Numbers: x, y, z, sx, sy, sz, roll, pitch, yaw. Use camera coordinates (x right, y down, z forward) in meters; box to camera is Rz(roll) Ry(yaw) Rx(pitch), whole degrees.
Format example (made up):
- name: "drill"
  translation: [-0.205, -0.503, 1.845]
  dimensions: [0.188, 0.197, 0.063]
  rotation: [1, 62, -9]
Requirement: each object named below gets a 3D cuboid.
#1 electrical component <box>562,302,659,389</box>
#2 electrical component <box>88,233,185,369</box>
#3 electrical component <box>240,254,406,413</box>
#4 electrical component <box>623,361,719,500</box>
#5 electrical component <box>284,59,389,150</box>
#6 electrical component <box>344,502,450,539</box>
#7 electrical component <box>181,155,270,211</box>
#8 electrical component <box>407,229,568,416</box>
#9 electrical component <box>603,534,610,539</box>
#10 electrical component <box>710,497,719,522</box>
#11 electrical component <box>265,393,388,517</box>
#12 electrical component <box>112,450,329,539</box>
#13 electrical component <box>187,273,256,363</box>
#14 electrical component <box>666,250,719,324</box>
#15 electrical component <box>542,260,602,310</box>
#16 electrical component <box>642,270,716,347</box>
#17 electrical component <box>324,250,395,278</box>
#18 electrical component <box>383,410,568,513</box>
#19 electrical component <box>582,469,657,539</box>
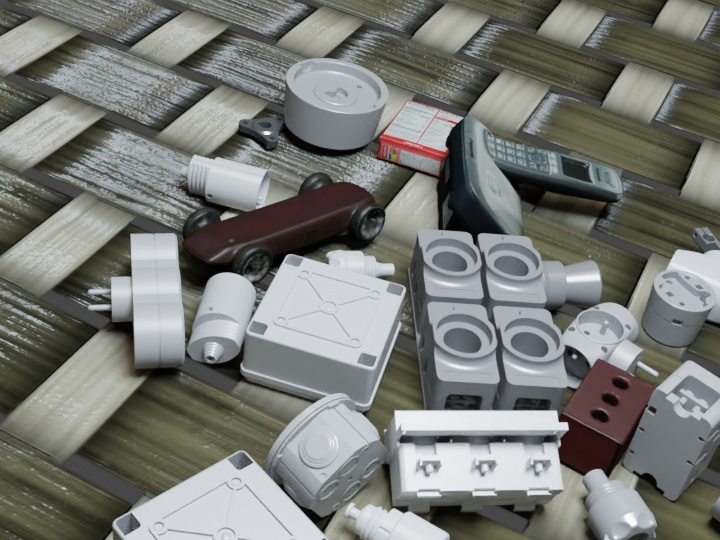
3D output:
- name: "electrical component"
  translation: [0.213, 0.072, 0.906]
  dimensions: [0.079, 0.044, 0.077]
  rotation: [33, 45, 26]
- name: "electrical component"
  translation: [-0.185, 0.024, 0.878]
  dimensions: [0.074, 0.052, 0.138]
  rotation: [-1, 41, -13]
- name: "electrical component"
  translation: [-0.028, 0.050, 0.875]
  dimensions: [0.109, 0.056, 0.108]
  rotation: [16, 40, 7]
- name: "electrical component"
  translation: [0.247, 0.120, 0.821]
  dimensions: [0.050, 0.089, 0.056]
  rotation: [35, 46, 28]
- name: "electrical component"
  translation: [-0.029, -0.168, 1.127]
  dimensions: [0.108, 0.060, 0.108]
  rotation: [9, 39, -7]
- name: "electrical component"
  translation: [0.025, 0.184, 0.740]
  dimensions: [0.078, 0.040, 0.040]
  rotation: [26, 43, 19]
- name: "electrical component"
  translation: [-0.131, -0.084, 1.023]
  dimensions: [0.081, 0.043, 0.043]
  rotation: [15, 40, 6]
- name: "electrical component"
  translation: [0.104, 0.043, 0.907]
  dimensions: [0.105, 0.060, 0.186]
  rotation: [4, 40, -7]
- name: "electrical component"
  translation: [0.155, 0.220, 0.723]
  dimensions: [0.081, 0.042, 0.063]
  rotation: [-7, 44, -18]
- name: "electrical component"
  translation: [0.296, 0.177, 0.793]
  dimensions: [0.055, 0.055, 0.047]
  rotation: [-23, 54, -33]
- name: "electrical component"
  translation: [-0.023, 0.131, 0.764]
  dimensions: [0.080, 0.080, 0.051]
  rotation: [-27, 58, -36]
- name: "electrical component"
  translation: [-0.088, 0.189, 0.699]
  dimensions: [0.109, 0.056, 0.109]
  rotation: [-25, 51, -35]
- name: "electrical component"
  translation: [-0.113, 0.044, 0.875]
  dimensions: [0.043, 0.043, 0.081]
  rotation: [10, 40, 0]
- name: "electrical component"
  translation: [0.330, 0.008, 1.006]
  dimensions: [0.077, 0.044, 0.079]
  rotation: [26, 43, 19]
- name: "electrical component"
  translation: [0.184, 0.014, 0.970]
  dimensions: [0.055, 0.045, 0.045]
  rotation: [-1, 41, -11]
- name: "electrical component"
  translation: [0.283, 0.035, 0.962]
  dimensions: [0.055, 0.047, 0.055]
  rotation: [6, 40, -5]
- name: "electrical component"
  translation: [0.000, 0.000, 0.957]
  dimensions: [0.061, 0.035, 0.035]
  rotation: [0, 41, -15]
- name: "electrical component"
  translation: [0.083, 0.140, 0.785]
  dimensions: [0.121, 0.078, 0.063]
  rotation: [1, 62, -10]
- name: "electrical component"
  translation: [0.184, 0.173, 0.782]
  dimensions: [0.043, 0.043, 0.062]
  rotation: [-8, 42, -20]
